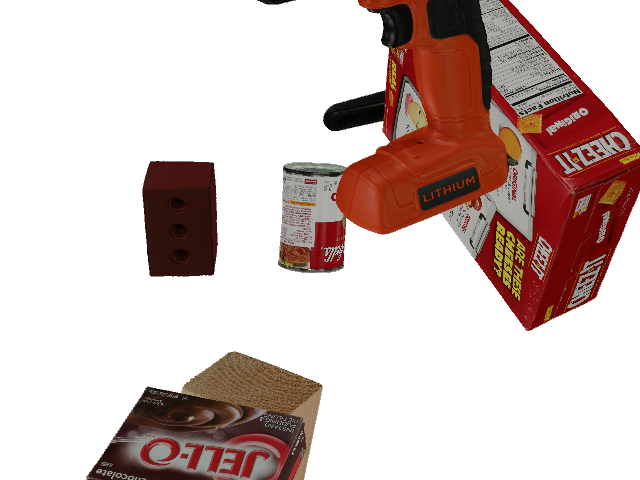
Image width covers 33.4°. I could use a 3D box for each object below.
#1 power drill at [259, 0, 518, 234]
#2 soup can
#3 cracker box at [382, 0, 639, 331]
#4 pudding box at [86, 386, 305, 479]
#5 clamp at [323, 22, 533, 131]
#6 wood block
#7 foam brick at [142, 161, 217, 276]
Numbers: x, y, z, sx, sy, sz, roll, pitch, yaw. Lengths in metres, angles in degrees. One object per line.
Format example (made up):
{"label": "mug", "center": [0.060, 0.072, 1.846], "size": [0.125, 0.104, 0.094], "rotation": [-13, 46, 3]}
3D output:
{"label": "power drill", "center": [0.042, -0.100, 0.580], "size": [0.184, 0.188, 0.057], "rotation": [-21, 36, -24]}
{"label": "soup can", "center": [-0.008, -0.024, 1.083], "size": [0.068, 0.102, 0.068], "rotation": [3, 13, -1]}
{"label": "cracker box", "center": [0.126, -0.070, 0.753], "size": [0.072, 0.214, 0.164], "rotation": [-24, -32, -16]}
{"label": "pudding box", "center": [-0.075, 0.141, 0.667], "size": [0.113, 0.039, 0.090], "rotation": [7, 31, 15]}
{"label": "clamp", "center": [0.128, -0.127, 0.969], "size": [0.209, 0.036, 0.165], "rotation": [-34, 48, -14]}
{"label": "wood block", "center": [-0.072, 0.212, 0.900], "size": [0.090, 0.206, 0.090], "rotation": [18, 22, 19]}
{"label": "foam brick", "center": [-0.109, -0.018, 0.842], "size": [0.053, 0.078, 0.051], "rotation": [-1, 27, 0]}
